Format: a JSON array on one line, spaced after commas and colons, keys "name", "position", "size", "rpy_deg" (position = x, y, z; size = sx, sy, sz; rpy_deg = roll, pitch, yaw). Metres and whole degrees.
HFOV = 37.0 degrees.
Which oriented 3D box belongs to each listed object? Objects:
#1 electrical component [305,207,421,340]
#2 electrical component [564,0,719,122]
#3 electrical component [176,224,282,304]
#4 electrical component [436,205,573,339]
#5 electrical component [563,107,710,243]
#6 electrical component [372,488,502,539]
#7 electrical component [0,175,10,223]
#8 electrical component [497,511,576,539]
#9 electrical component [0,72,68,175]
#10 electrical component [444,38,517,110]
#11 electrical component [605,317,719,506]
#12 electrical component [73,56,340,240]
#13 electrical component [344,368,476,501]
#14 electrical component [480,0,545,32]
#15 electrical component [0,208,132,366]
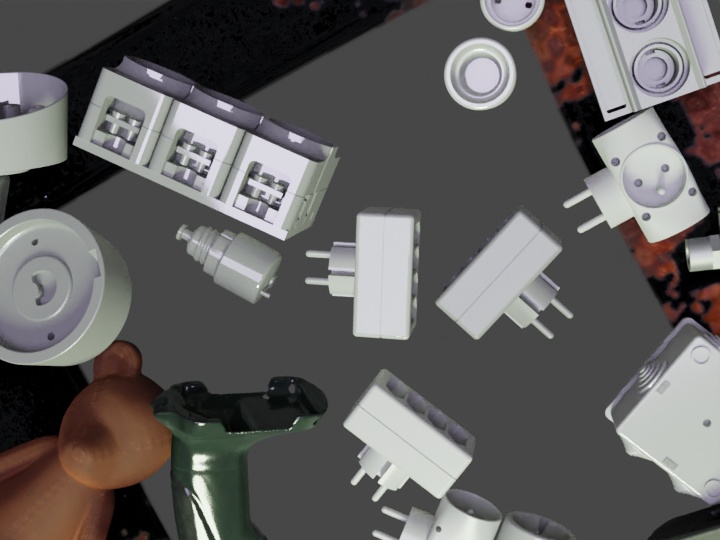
[{"name": "electrical component", "position": [0.000, 0.000, 0.730], "size": [0.076, 0.047, 0.083], "rpy_deg": [3, 99, 9]}, {"name": "electrical component", "position": [0.171, -0.164, 0.670], "size": [0.079, 0.063, 0.121], "rpy_deg": [-19, 95, 11]}, {"name": "electrical component", "position": [-0.091, -0.008, 0.747], "size": [0.078, 0.040, 0.040], "rpy_deg": [28, 102, 4]}, {"name": "electrical component", "position": [0.107, 0.013, 0.715], "size": [0.076, 0.047, 0.083], "rpy_deg": [42, 102, 1]}, {"name": "electrical component", "position": [0.172, -0.053, 0.696], "size": [0.079, 0.044, 0.077], "rpy_deg": [-29, 93, 12]}, {"name": "electrical component", "position": [0.049, 0.191, 0.753], "size": [0.079, 0.043, 0.077], "rpy_deg": [22, 102, 7]}, {"name": "electrical component", "position": [-0.292, -0.029, 0.768], "size": [0.050, 0.056, 0.089], "rpy_deg": [14, 100, 7]}, {"name": "electrical component", "position": [0.118, 0.197, 0.739], "size": [0.055, 0.055, 0.047], "rpy_deg": [17, 97, 6]}, {"name": "electrical component", "position": [-0.247, -0.099, 0.732], "size": [0.099, 0.099, 0.064], "rpy_deg": [0, 105, 9]}, {"name": "electrical component", "position": [0.079, -0.126, 0.694], "size": [0.045, 0.055, 0.045], "rpy_deg": [1, 99, 9]}, {"name": "electrical component", "position": [0.224, 0.094, 0.707], "size": [0.100, 0.048, 0.099], "rpy_deg": [38, 102, 1]}, {"name": "electrical component", "position": [-0.096, -0.083, 0.711], "size": [0.150, 0.089, 0.061], "rpy_deg": [24, 101, 5]}, {"name": "electrical component", "position": [0.024, 0.126, 0.746], "size": [0.083, 0.047, 0.075], "rpy_deg": [37, 103, 2]}, {"name": "electrical component", "position": [0.098, -0.172, 0.689], "size": [0.040, 0.046, 0.040], "rpy_deg": [1, 99, 9]}, {"name": "electrical component", "position": [-0.213, 0.016, 0.755], "size": [0.108, 0.060, 0.108], "rpy_deg": [-4, 77, 16]}]
